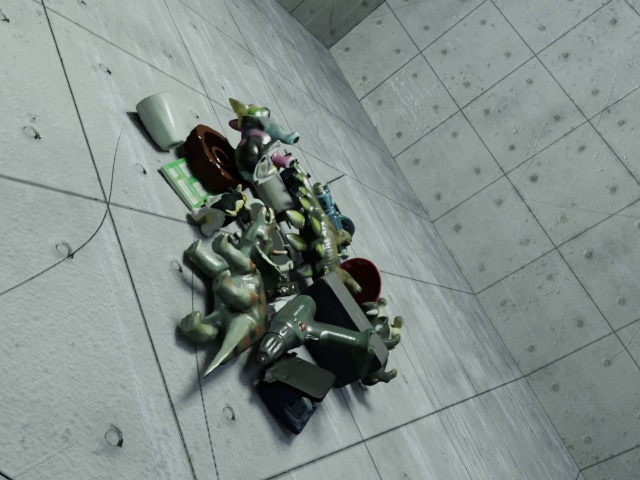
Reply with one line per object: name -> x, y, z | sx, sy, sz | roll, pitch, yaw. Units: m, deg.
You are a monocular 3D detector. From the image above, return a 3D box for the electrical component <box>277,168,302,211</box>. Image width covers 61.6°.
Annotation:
electrical component -> -0.094, -0.148, 1.535 | 0.134, 0.058, 0.115 | 47, 24, -20

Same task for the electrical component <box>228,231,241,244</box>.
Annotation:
electrical component -> -0.164, 0.024, 1.164 | 0.094, 0.021, 0.063 | 55, 21, -1

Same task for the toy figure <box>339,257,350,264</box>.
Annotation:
toy figure -> 0.066, 0.110, 1.483 | 0.064, 0.057, 0.154 | 13, 45, -29

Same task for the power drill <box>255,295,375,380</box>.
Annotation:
power drill -> -0.003, 0.194, 1.017 | 0.207, 0.085, 0.232 | 13, 21, 3

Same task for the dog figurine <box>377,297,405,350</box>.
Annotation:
dog figurine -> 0.136, 0.265, 1.373 | 0.172, 0.121, 0.190 | 46, 36, -15

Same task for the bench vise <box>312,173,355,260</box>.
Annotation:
bench vise -> 0.037, -0.045, 1.517 | 0.241, 0.129, 0.223 | -109, -170, -49

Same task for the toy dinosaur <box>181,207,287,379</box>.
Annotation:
toy dinosaur -> -0.143, 0.108, 0.962 | 0.192, 0.131, 0.405 | 39, 32, -35

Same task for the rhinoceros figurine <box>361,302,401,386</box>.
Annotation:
rhinoceros figurine -> 0.122, 0.238, 1.242 | 0.112, 0.073, 0.190 | 3, 85, -27

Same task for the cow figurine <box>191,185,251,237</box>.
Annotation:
cow figurine -> -0.192, -0.073, 1.134 | 0.068, 0.098, 0.167 | 63, 22, -14

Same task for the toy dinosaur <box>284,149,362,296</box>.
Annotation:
toy dinosaur -> -0.003, -0.004, 1.326 | 0.198, 0.105, 0.471 | 27, 42, -60

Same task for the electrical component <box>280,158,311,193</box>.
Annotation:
electrical component -> -0.068, -0.172, 1.478 | 0.074, 0.048, 0.119 | 48, 22, -15

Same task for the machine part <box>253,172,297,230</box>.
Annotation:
machine part -> -0.129, -0.132, 1.406 | 0.243, 0.079, 0.079 | 60, 21, 17

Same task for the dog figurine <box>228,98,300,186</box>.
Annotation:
dog figurine -> -0.164, -0.243, 1.264 | 0.191, 0.108, 0.219 | -34, 60, -31

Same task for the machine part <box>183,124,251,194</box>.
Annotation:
machine part -> -0.236, -0.179, 1.229 | 0.179, 0.056, 0.179 | 48, 19, -23

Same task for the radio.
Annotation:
radio -> 0.034, 0.197, 1.172 | 0.229, 0.131, 0.073 | 56, 20, 5

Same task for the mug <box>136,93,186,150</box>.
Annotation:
mug -> -0.330, -0.248, 1.155 | 0.107, 0.081, 0.109 | 66, 17, 2

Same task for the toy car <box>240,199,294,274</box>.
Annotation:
toy car -> -0.126, -0.008, 1.238 | 0.073, 0.056, 0.202 | -8, 63, -43

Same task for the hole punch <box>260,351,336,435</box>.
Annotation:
hole punch -> -0.047, 0.273, 0.971 | 0.116, 0.092, 0.142 | 27, 19, 13

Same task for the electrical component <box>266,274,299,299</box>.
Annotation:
electrical component -> -0.091, 0.099, 1.150 | 0.102, 0.078, 0.045 | -10, 90, -62
